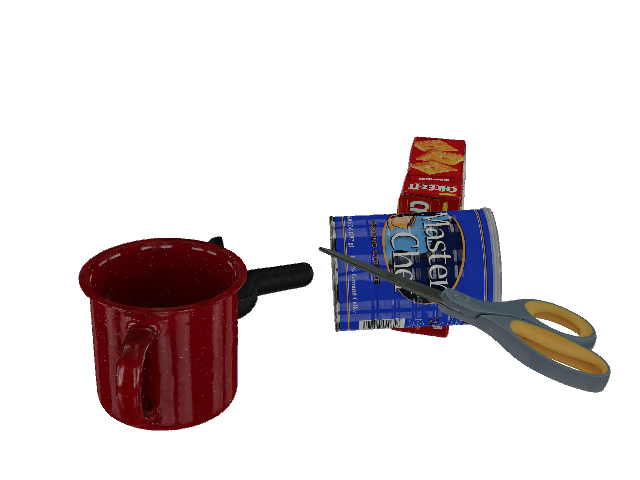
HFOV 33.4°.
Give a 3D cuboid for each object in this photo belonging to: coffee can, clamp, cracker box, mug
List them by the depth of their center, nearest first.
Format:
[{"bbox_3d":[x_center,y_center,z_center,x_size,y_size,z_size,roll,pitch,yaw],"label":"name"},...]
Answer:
[{"bbox_3d":[-0.089,0.059,0.598,0.093,0.081,0.117,4,25,5],"label":"mug"},{"bbox_3d":[0.080,0.026,0.933,0.140,0.103,0.103,-3,0,0],"label":"coffee can"},{"bbox_3d":[-0.097,0.038,1.053,0.120,0.039,0.171,14,20,29],"label":"clamp"},{"bbox_3d":[0.124,-0.011,1.219,0.072,0.164,0.213,5,22,8],"label":"cracker box"}]

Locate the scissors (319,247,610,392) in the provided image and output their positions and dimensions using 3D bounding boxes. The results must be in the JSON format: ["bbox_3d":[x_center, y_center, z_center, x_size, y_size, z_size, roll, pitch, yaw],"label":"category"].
[{"bbox_3d":[0.103,0.040,0.716,0.202,0.016,0.096,29,26,18],"label":"scissors"}]
